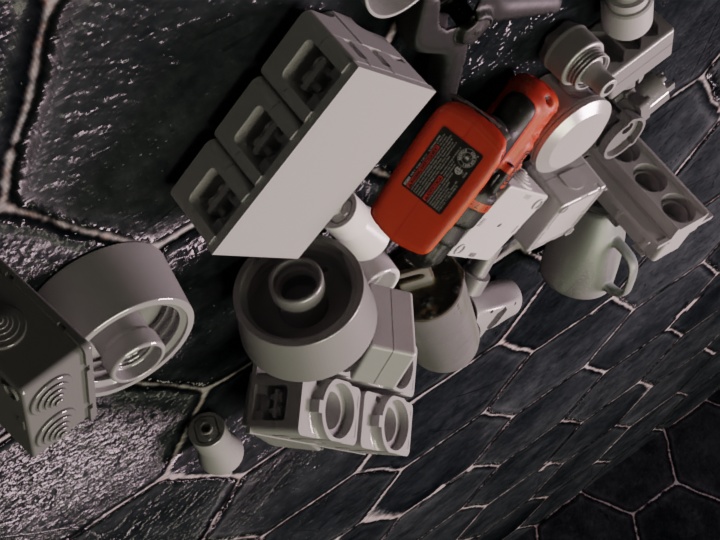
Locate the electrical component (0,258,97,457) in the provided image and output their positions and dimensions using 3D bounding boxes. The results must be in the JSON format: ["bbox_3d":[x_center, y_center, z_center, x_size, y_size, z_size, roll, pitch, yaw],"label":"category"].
[{"bbox_3d":[-0.205,0.053,0.639,0.048,0.100,0.099,-40,160,-31],"label":"electrical component"}]

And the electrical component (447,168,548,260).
[{"bbox_3d":[0.109,-0.055,0.952,0.099,0.048,0.100,-48,155,21],"label":"electrical component"}]

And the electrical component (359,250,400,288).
[{"bbox_3d":[0.000,0.000,0.896,0.055,0.047,0.055,-31,155,-16],"label":"electrical component"}]

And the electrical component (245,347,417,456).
[{"bbox_3d":[-0.015,0.101,0.939,0.060,0.105,0.186,-2,165,31],"label":"electrical component"}]

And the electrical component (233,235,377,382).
[{"bbox_3d":[-0.044,0.023,0.807,0.108,0.108,0.060,-33,150,-13],"label":"electrical component"}]

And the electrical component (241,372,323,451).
[{"bbox_3d":[-0.067,0.130,0.998,0.061,0.061,0.096,4,162,13],"label":"electrical component"}]

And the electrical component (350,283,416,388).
[{"bbox_3d":[0.000,0.048,0.853,0.077,0.065,0.047,13,136,-15],"label":"electrical component"}]

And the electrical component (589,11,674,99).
[{"bbox_3d":[0.219,-0.175,0.895,0.066,0.047,0.076,-37,156,-3],"label":"electrical component"}]

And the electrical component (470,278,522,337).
[{"bbox_3d":[0.127,0.049,1.168,0.077,0.043,0.079,-15,147,-43],"label":"electrical component"}]

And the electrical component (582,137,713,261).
[{"bbox_3d":[0.276,-0.074,1.065,0.079,0.121,0.063,-26,156,-27],"label":"electrical component"}]

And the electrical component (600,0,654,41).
[{"bbox_3d":[0.205,-0.209,0.824,0.040,0.040,0.078,-38,156,-2],"label":"electrical component"}]

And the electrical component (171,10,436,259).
[{"bbox_3d":[-0.039,-0.082,0.676,0.150,0.061,0.089,-49,154,23],"label":"electrical component"}]

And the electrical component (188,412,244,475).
[{"bbox_3d":[-0.136,0.158,0.996,0.044,0.044,0.065,-33,151,-12],"label":"electrical component"}]

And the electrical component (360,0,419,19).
[{"bbox_3d":[0.025,-0.189,0.573,0.099,0.064,0.099,-31,155,-16],"label":"electrical component"}]

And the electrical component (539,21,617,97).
[{"bbox_3d":[0.173,-0.161,0.837,0.043,0.062,0.043,-31,155,-17],"label":"electrical component"}]

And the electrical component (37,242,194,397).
[{"bbox_3d":[-0.163,0.040,0.720,0.108,0.060,0.108,-31,155,-16],"label":"electrical component"}]

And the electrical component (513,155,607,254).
[{"bbox_3d":[0.176,-0.065,1.022,0.062,0.061,0.096,-25,160,-30],"label":"electrical component"}]

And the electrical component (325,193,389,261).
[{"bbox_3d":[-0.008,-0.038,0.828,0.044,0.044,0.065,-41,152,5],"label":"electrical component"}]

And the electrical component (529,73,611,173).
[{"bbox_3d":[0.167,-0.125,0.905,0.080,0.051,0.080,-31,155,-16],"label":"electrical component"}]
